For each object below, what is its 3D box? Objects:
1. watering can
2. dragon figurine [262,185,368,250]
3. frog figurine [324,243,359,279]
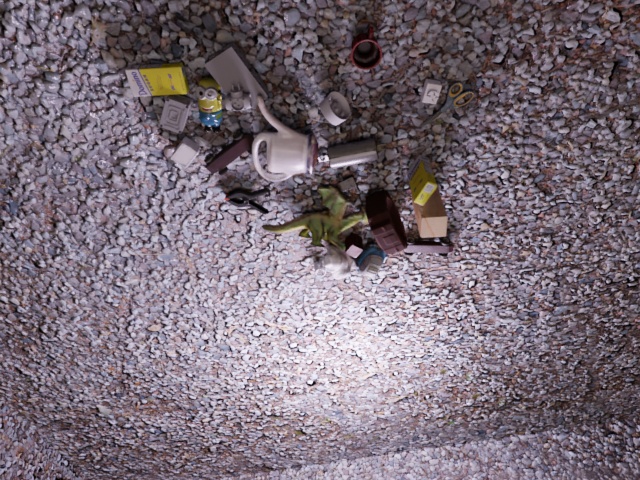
[{"bbox_3d":[-0.115,-0.323,1.716,0.224,0.106,0.339,2,138,-4],"label":"watering can"},{"bbox_3d":[0.006,-0.097,1.935,0.410,0.124,0.239,11,110,-12],"label":"dragon figurine"},{"bbox_3d":[0.059,0.090,2.019,0.122,0.161,0.137,-7,99,42],"label":"frog figurine"}]
